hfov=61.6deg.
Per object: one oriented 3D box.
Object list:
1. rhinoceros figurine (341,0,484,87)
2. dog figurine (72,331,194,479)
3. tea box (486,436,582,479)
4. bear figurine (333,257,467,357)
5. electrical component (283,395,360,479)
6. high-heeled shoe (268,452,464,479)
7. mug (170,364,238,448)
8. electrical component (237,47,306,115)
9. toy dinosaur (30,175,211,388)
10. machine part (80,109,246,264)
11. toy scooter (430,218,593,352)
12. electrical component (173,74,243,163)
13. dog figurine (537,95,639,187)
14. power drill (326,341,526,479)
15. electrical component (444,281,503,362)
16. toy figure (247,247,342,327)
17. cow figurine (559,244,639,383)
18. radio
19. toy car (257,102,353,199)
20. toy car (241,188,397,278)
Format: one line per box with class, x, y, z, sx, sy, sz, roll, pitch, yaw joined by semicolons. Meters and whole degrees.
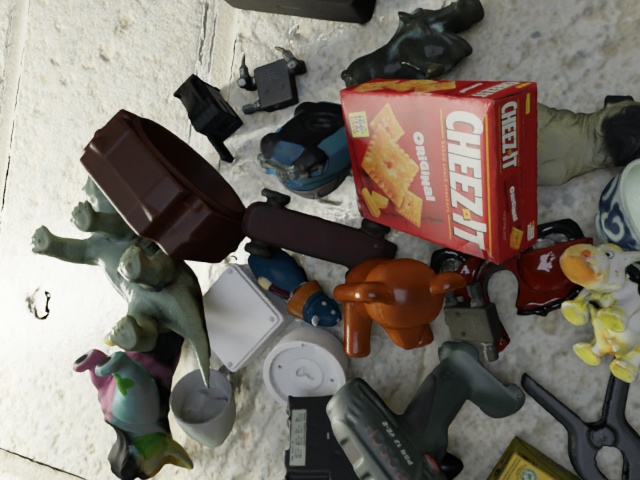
rhinoceros figurine;0.119;-0.233;0.677;0.190;0.073;0.112;-30;68;18
dog figurine;-0.241;0.228;0.773;0.109;0.191;0.219;-7;116;37
tea box;0.222;0.328;0.613;0.098;0.068;0.169;33;98;18
bear figurine;0.085;0.079;0.588;0.120;0.196;0.131;-9;95;-7
electrical component;0.025;0.244;0.632;0.134;0.115;0.058;1;132;2
high-heeled shoe;0.040;0.297;0.640;0.249;0.145;0.086;-18;83;20
mug;-0.151;0.229;0.743;0.081;0.109;0.107;16;136;14
electrical component;-0.069;-0.224;0.755;0.102;0.045;0.078;-6;84;20
toy dinosaur;-0.231;0.041;0.717;0.131;0.192;0.405;-48;70;15
machine part;-0.192;-0.068;0.710;0.087;0.201;0.201;-45;74;9
toy scooter;0.227;0.057;0.620;0.184;0.075;0.135;-17;82;22
electrical component;-0.150;-0.171;0.767;0.048;0.074;0.119;-40;71;15
dog figurine;0.258;-0.132;0.612;0.191;0.121;0.172;-28;86;4
power drill;0.133;0.222;0.583;0.207;0.086;0.232;-35;68;-28
electrical component;0.170;0.092;0.605;0.063;0.021;0.094;-9;102;51
toy figure;-0.032;0.064;0.722;0.064;0.057;0.155;-44;70;-10
cow figurine;0.303;0.056;0.549;0.098;0.167;0.068;-40;31;-20
radio;-0.030;-0.379;0.731;0.230;0.073;0.131;16;93;20
toy car;-0.003;-0.105;0.690;0.109;0.162;0.102;21;139;26
toy car;-0.001;-0.002;0.697;0.202;0.053;0.089;15;91;-7
